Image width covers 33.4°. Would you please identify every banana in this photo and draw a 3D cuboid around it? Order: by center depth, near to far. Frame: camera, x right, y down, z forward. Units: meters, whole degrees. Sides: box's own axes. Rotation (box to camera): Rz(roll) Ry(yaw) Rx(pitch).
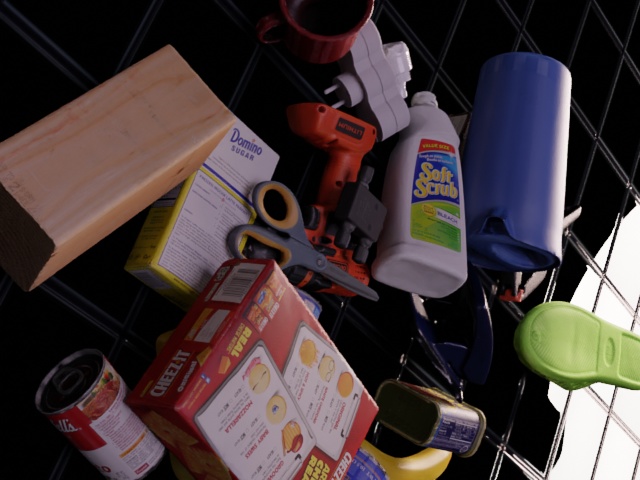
[{"bbox_3d":[0.090,0.251,1.209,0.197,0.037,0.069,26,73,-45],"label":"banana"}]

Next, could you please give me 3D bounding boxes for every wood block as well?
[{"bbox_3d":[-0.177,-0.061,0.858,0.090,0.091,0.205,48,50,1],"label":"wood block"}]

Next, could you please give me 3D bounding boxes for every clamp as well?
[{"bbox_3d":[0.279,-0.016,1.420,0.164,0.036,0.209,51,55,-35],"label":"clamp"}]

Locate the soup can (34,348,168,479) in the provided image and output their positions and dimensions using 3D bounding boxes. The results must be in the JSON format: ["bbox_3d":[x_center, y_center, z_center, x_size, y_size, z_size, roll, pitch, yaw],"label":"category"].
[{"bbox_3d":[-0.180,0.149,0.891,0.102,0.069,0.068,56,52,-32],"label":"soup can"}]

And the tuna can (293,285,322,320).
[{"bbox_3d":[-0.043,0.067,1.028,0.086,0.086,0.033,39,63,-40],"label":"tuna can"}]

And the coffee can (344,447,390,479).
[{"bbox_3d":[-0.006,0.277,1.054,0.140,0.103,0.103,-49,124,-36],"label":"coffee can"}]

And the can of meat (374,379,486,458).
[{"bbox_3d":[0.119,0.198,1.194,0.083,0.102,0.057,21,91,-43],"label":"can of meat"}]

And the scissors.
[{"bbox_3d":[-0.007,0.001,1.040,0.201,0.016,0.096,12,82,-43],"label":"scissors"}]

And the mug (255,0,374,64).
[{"bbox_3d":[-0.009,-0.222,1.061,0.117,0.081,0.093,-23,82,-10],"label":"mug"}]

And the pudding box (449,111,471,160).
[{"bbox_3d":[0.176,-0.085,1.305,0.090,0.039,0.113,42,59,-38],"label":"pudding box"}]

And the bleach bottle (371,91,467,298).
[{"bbox_3d":[0.110,-0.064,1.184,0.102,0.068,0.251,18,54,-23],"label":"bleach bottle"}]

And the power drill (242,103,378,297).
[{"bbox_3d":[-0.009,-0.041,1.090,0.184,0.057,0.187,16,81,-50],"label":"power drill"}]

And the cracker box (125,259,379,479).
[{"bbox_3d":[-0.052,0.146,0.941,0.213,0.072,0.164,57,50,-34],"label":"cracker box"}]

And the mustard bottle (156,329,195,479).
[{"bbox_3d":[-0.098,0.173,0.987,0.096,0.058,0.191,-12,98,-49],"label":"mustard bottle"}]

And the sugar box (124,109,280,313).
[{"bbox_3d":[-0.107,-0.028,0.991,0.093,0.048,0.176,42,57,-39],"label":"sugar box"}]

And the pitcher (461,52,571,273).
[{"bbox_3d":[0.228,-0.086,1.252,0.144,0.149,0.243,17,73,-23],"label":"pitcher"}]
